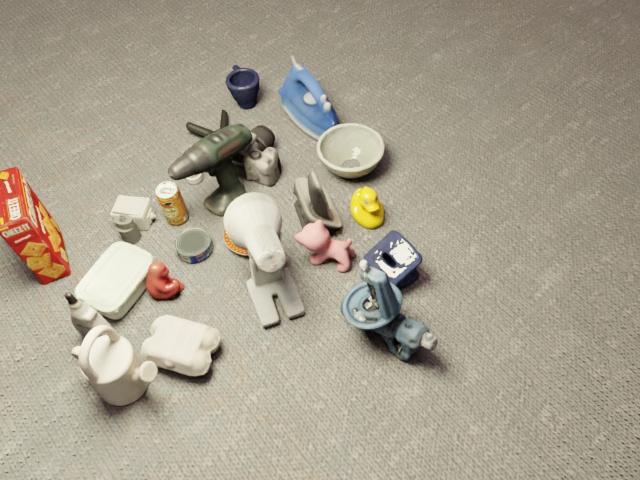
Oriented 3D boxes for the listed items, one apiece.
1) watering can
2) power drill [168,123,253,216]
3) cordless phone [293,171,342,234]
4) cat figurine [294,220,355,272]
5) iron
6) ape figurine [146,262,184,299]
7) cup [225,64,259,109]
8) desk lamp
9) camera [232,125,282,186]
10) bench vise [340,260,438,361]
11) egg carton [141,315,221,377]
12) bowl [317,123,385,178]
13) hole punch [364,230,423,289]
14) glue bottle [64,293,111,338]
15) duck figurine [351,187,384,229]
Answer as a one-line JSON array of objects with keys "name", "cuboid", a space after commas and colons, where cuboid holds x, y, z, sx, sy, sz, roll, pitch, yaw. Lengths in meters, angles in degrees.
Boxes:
[{"name": "watering can", "cuboid": [-0.385, 0.228, 1.067, 0.173, 0.194, 0.101, -4, 54, 0]}, {"name": "power drill", "cuboid": [-0.241, -0.157, 1.327, 0.075, 0.208, 0.230, 30, 61, 22]}, {"name": "cordless phone", "cuboid": [-0.011, -0.109, 1.295, 0.094, 0.185, 0.147, -19, 56, -10]}, {"name": "cat figurine", "cuboid": [0.012, 0.004, 1.255, 0.127, 0.118, 0.067, 11, 56, 11]}, {"name": "iron", "cuboid": [-0.014, -0.368, 1.508, 0.119, 0.141, 0.257, -27, 58, -16]}, {"name": "ape figurine", "cuboid": [-0.342, 0.081, 1.233, 0.076, 0.092, 0.077, -22, 56, -12]}, {"name": "cup", "cuboid": [-0.213, -0.420, 1.583, 0.092, 0.095, 0.117, -21, 56, -12]}, {"name": "desk lamp", "cuboid": [-0.110, 0.036, 1.179, 0.118, 0.214, 0.203, -20, 56, -11]}, {"name": "camera", "cuboid": [-0.156, -0.227, 1.439, 0.143, 0.101, 0.137, 21, 58, 17]}, {"name": "bench vise", "cuboid": [0.136, 0.124, 1.100, 0.207, 0.220, 0.121, 15, 56, 13]}, {"name": "egg carton", "cuboid": [-0.279, 0.213, 1.149, 0.150, 0.069, 0.107, 12, 56, 11]}, {"name": "bowl", "cuboid": [0.076, -0.210, 1.432, 0.167, 0.075, 0.167, -1, 54, 2]}, {"name": "hole punch", "cuboid": [0.156, 0.051, 1.232, 0.101, 0.091, 0.108, -31, 59, -18]}, {"name": "glue bottle", "cuboid": [-0.465, 0.152, 1.137, 0.078, 0.173, 0.037, 15, 57, 14]}, {"name": "duck figurine", "cuboid": [0.110, -0.089, 1.337, 0.077, 0.086, 0.104, -19, 56, -10]}]
